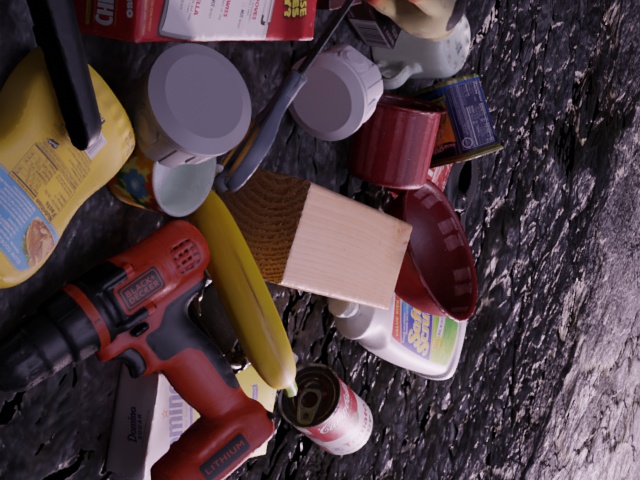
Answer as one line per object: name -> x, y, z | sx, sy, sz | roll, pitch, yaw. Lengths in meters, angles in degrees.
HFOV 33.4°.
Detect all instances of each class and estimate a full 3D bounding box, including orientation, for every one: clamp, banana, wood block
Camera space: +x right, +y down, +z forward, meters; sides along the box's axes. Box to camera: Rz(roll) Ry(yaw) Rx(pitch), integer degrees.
clamp -> -0.174, -0.168, 0.649 | 0.164, 0.036, 0.210 | 34, 66, -35
banana -> -0.064, 0.040, 0.847 | 0.037, 0.070, 0.198 | -23, 91, -15
wood block -> -0.007, 0.001, 0.975 | 0.205, 0.090, 0.091 | 18, 87, -60
clamp -> 0.159, -0.037, 1.278 | 0.120, 0.039, 0.171 | 39, 69, -58

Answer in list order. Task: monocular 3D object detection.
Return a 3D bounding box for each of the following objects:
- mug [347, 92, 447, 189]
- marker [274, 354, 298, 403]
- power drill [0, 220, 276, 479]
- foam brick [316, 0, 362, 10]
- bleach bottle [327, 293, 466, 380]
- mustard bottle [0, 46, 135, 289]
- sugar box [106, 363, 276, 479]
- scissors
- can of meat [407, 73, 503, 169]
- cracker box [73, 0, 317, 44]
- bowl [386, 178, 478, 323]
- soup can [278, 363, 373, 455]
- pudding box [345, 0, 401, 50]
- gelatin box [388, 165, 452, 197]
mug -> 0.077, -0.102, 1.076 | 0.117, 0.093, 0.081 | -35, 138, -69
marker -> -0.056, 0.162, 1.032 | 0.121, 0.020, 0.020 | -62, 147, -22
power drill -> -0.128, 0.104, 0.783 | 0.184, 0.057, 0.187 | -36, 113, -25
foam brick -> 0.003, -0.242, 0.925 | 0.052, 0.051, 0.078 | -27, 125, -51
bleach bottle -> 0.081, 0.094, 1.186 | 0.250, 0.068, 0.102 | 20, 83, -57
mustard bottle -> -0.200, -0.027, 0.678 | 0.191, 0.058, 0.096 | -58, 141, -27
sugar box -> -0.104, 0.148, 0.921 | 0.176, 0.048, 0.093 | 2, 98, -60
scissors -> -0.025, -0.113, 0.839 | 0.202, 0.016, 0.096 | -51, -164, 15
can of meat -> 0.137, -0.124, 1.121 | 0.057, 0.102, 0.084 | -19, 95, -24
cracker box -> -0.080, -0.229, 0.777 | 0.213, 0.072, 0.164 | -18, 119, -56
bowl -> 0.107, 0.016, 1.134 | 0.162, 0.055, 0.162 | 38, 42, -45
soup can -> 0.007, 0.175, 1.094 | 0.068, 0.069, 0.102 | -65, 148, -17
pudding box -> 0.052, -0.250, 1.013 | 0.090, 0.039, 0.113 | -66, 148, -17
gelatin box -> 0.117, -0.077, 1.201 | 0.073, 0.030, 0.089 | 39, 68, -56
